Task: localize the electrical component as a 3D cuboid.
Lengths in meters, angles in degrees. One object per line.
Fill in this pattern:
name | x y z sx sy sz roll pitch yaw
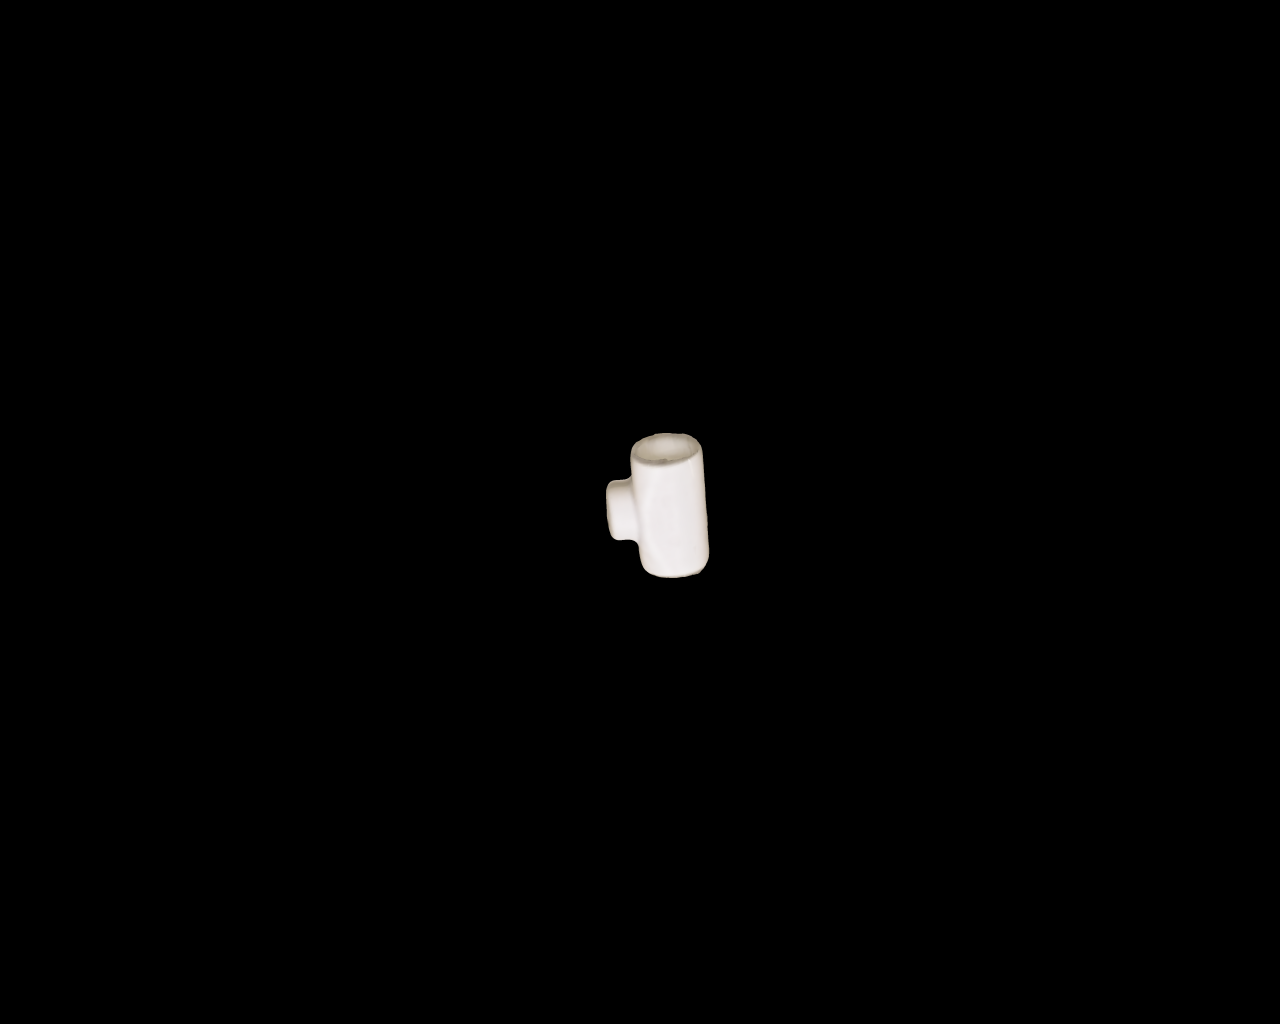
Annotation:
electrical component | 0.001 -0.003 0.650 0.079 0.077 0.044 -4 28 2
